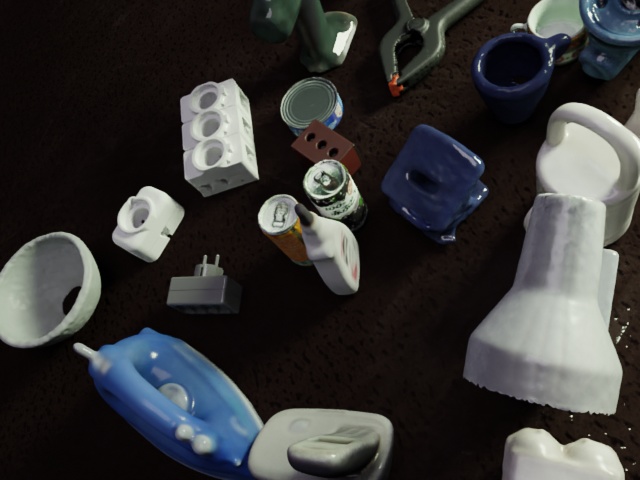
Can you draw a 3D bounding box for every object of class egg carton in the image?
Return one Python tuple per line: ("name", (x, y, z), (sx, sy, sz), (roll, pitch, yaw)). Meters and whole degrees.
("egg carton", (0.215, 0.254, 0.518), (0.107, 0.070, 0.150), (5, 69, 22))

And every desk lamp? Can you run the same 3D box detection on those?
("desk lamp", (0.211, 0.061, 0.521), (0.117, 0.214, 0.203), (10, 71, 24))

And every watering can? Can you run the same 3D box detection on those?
("watering can", (0.271, -0.077, 0.571), (0.100, 0.194, 0.173), (22, 77, 27))

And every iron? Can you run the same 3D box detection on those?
("iron", (-0.163, 0.191, 0.644), (0.257, 0.142, 0.119), (27, 79, 28))

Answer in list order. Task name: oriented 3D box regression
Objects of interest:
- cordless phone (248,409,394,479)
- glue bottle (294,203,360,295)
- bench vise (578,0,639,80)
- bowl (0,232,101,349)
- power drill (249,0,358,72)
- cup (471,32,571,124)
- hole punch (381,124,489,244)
("cordless phone", (-0.013, 0.204, 0.558), (0.147, 0.185, 0.094), (-5, 66, 19))
("glue bottle", (0.006, 0.002, 0.646), (0.037, 0.173, 0.078), (-10, 64, 16))
("bench vise", (0.365, -0.310, 0.624), (0.121, 0.220, 0.207), (26, 78, 28))
("bowl", (-0.371, 0.078, 0.809), (0.167, 0.075, 0.167), (-8, 65, 17))
("power drill", (-0.018, -0.346, 0.788), (0.075, 0.209, 0.230), (11, 72, 24))
("cup", (0.243, -0.192, 0.689), (0.117, 0.095, 0.091), (-29, 61, 6))
("hole punch", (0.133, -0.065, 0.676), (0.101, 0.091, 0.108), (-47, 60, -4))
